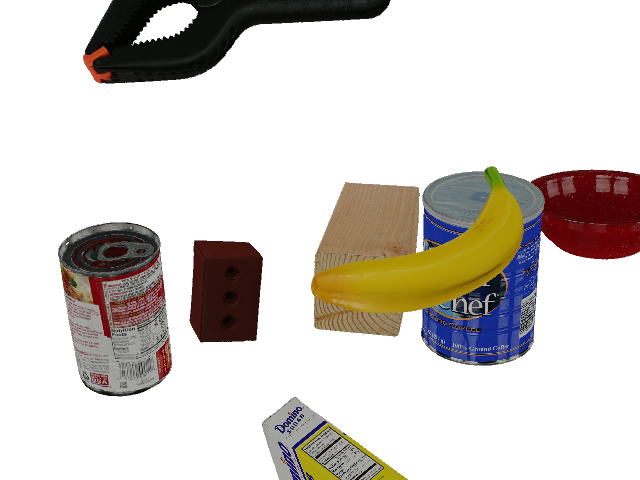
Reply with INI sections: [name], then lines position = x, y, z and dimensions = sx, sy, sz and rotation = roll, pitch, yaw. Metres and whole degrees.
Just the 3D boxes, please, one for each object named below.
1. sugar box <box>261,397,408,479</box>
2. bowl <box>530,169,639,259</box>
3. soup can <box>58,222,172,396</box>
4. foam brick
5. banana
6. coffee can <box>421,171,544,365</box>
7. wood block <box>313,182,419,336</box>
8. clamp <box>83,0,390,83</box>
[sugar box]
position = 0.030, 0.207, 0.853
dimensions = 0.048, 0.093, 0.176
rotation = -37, 43, -28
[bowl]
position = 0.290, -0.023, 1.108
dimensions = 0.162, 0.055, 0.162
rotation = -3, 23, 1
[soup can]
position = -0.139, 0.048, 0.738
dimensions = 0.068, 0.102, 0.068
rotation = -1, 30, 1
[foam brick]
position = -0.083, 0.044, 0.934
dimensions = 0.053, 0.078, 0.051
rotation = 0, 15, -17
[banana]
position = 0.082, 0.011, 0.730
dimensions = 0.070, 0.037, 0.197
rotation = 35, 46, 29
[coffee can]
position = 0.140, 0.023, 0.937
dimensions = 0.103, 0.140, 0.103
rotation = -2, 27, 1
[wood block]
position = 0.054, 0.015, 1.167
dimensions = 0.091, 0.090, 0.206
rotation = 5, 24, 8
[clamp]
position = -0.067, -0.168, 0.748
dimensions = 0.210, 0.165, 0.036
rotation = -40, -20, -8
